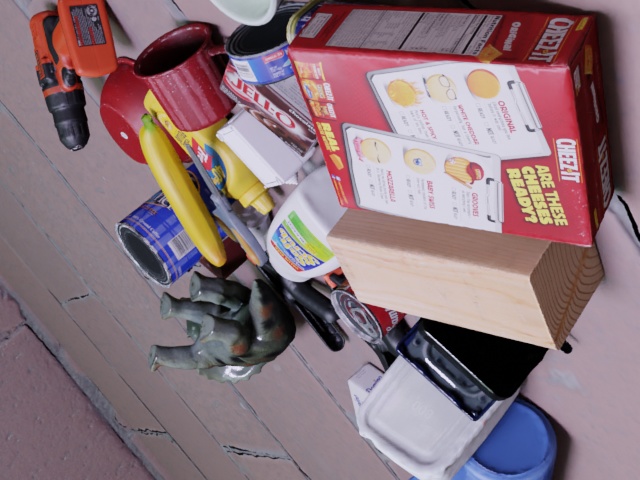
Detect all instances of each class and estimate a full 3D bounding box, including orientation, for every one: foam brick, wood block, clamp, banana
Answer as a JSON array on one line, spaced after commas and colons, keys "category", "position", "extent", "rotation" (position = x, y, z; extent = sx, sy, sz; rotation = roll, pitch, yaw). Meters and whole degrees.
[{"category": "foam brick", "position": [-0.132, 0.006, 1.428], "extent": [0.053, 0.051, 0.078], "rotation": [38, 154, 22]}, {"category": "wood block", "position": [0.120, 0.013, 0.908], "extent": [0.206, 0.090, 0.090], "rotation": [11, 141, 41]}, {"category": "clamp", "position": [-0.026, 0.072, 1.362], "extent": [0.172, 0.039, 0.120], "rotation": [44, 158, 29]}, {"category": "clamp", "position": [0.077, 0.119, 1.255], "extent": [0.210, 0.036, 0.165], "rotation": [49, 158, 5]}, {"category": "banana", "position": [-0.166, -0.058, 1.254], "extent": [0.198, 0.037, 0.069], "rotation": [62, -178, -14]}]

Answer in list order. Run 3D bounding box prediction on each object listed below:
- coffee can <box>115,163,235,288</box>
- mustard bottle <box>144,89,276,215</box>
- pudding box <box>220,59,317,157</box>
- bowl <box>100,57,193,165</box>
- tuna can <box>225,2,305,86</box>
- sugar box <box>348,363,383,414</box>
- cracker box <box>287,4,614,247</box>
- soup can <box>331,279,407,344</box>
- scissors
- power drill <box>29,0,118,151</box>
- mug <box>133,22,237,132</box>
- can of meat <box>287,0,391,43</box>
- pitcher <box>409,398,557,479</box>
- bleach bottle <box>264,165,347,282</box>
[{"category": "coffee can", "position": [-0.170, -0.023, 1.338], "extent": [0.103, 0.140, 0.103], "rotation": [39, 155, 22]}, {"category": "mustard bottle", "position": [-0.119, -0.107, 1.224], "extent": [0.191, 0.058, 0.096], "rotation": [49, 158, -1]}, {"category": "pudding box", "position": [-0.040, -0.138, 1.031], "extent": [0.113, 0.039, 0.090], "rotation": [37, 165, -2]}, {"category": "bowl", "position": [-0.229, -0.149, 1.355], "extent": [0.162, 0.055, 0.162], "rotation": [39, 156, 22]}, {"category": "tuna can", "position": [-0.039, -0.174, 0.946], "extent": [0.086, 0.086, 0.033], "rotation": [20, 146, 48]}, {"category": "sugar box", "position": [0.116, 0.237, 1.360], "extent": [0.176, 0.048, 0.093], "rotation": [36, 154, 35]}, {"category": "cracker box", "position": [0.100, -0.089, 0.789], "extent": [0.214, 0.072, 0.164], "rotation": [9, 140, 29]}, {"category": "soup can", "position": [0.070, 0.046, 1.072], "extent": [0.068, 0.102, 0.068], "rotation": [39, 155, 22]}, {"category": "scissors", "position": [-0.120, -0.047, 1.226], "extent": [0.096, 0.016, 0.201], "rotation": [31, 159, 52]}, {"category": "power drill", "position": [-0.306, -0.214, 1.320], "extent": [0.188, 0.057, 0.184], "rotation": [-17, 88, 61]}, {"category": "mug", "position": [-0.126, -0.171, 1.118], "extent": [0.117, 0.093, 0.081], "rotation": [-13, 129, 23]}, {"category": "can of meat", "position": [0.031, -0.151, 0.897], "extent": [0.084, 0.057, 0.102], "rotation": [17, 142, 46]}, {"category": "pitcher", "position": [0.183, 0.278, 1.190], "extent": [0.145, 0.149, 0.243], "rotation": [37, 151, 27]}, {"category": "bleach bottle", "position": [-0.008, 0.001, 1.194], "extent": [0.102, 0.068, 0.251], "rotation": [48, 159, 3]}]
